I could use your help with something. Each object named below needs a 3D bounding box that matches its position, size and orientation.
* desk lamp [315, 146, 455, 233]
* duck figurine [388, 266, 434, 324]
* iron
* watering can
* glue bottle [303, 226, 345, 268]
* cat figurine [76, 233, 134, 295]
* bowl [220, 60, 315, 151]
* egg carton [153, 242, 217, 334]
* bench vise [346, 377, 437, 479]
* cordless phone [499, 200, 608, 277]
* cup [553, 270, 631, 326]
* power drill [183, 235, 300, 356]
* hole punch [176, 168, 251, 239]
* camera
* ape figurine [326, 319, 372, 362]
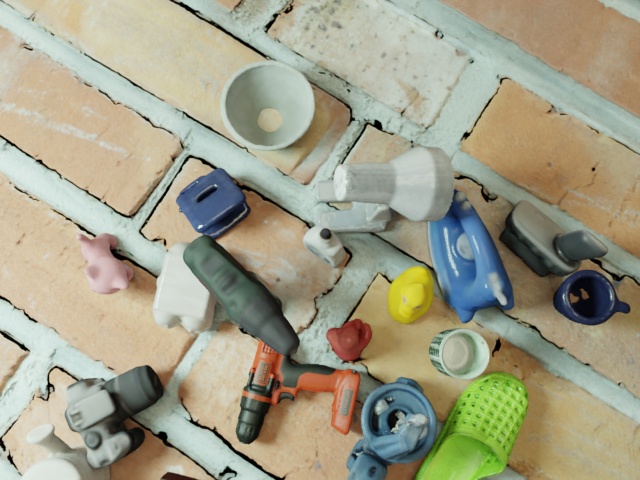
[{"bbox_3d":[0.097,-0.075,0.935,0.203,0.213,0.118,-4,80,-2],"label":"desk lamp"},{"bbox_3d":[0.159,0.091,0.972,0.077,0.086,0.105,28,81,4],"label":"duck figurine"},{"bbox_3d":[0.250,0.003,0.962,0.118,0.141,0.258,-17,81,-4],"label":"iron"},{"bbox_3d":[-0.399,0.368,0.855,0.101,0.194,0.173,-35,83,-7],"label":"watering can"},{"bbox_3d":[0.009,0.003,0.939,0.078,0.173,0.037,38,82,5],"label":"glue bottle"},{"bbox_3d":[-0.362,0.042,0.951,0.067,0.118,0.128,-33,82,-6],"label":"cat figurine"},{"bbox_3d":[-0.091,-0.230,1.027,0.167,0.075,0.167,0,80,-1],"label":"bowl"},{"bbox_3d":[-0.222,0.080,0.973,0.107,0.069,0.150,10,80,0],"label":"egg carton"},{"bbox_3d":[0.115,0.315,0.864,0.121,0.220,0.207,13,80,1],"label":"bench vise"},{"bbox_3d":[0.390,-0.012,0.946,0.147,0.185,0.094,40,82,6],"label":"cordless phone"},{"bbox_3d":[0.451,0.104,0.973,0.117,0.095,0.092,15,80,1],"label":"cup"},{"bbox_3d":[-0.114,0.093,0.903,0.229,0.208,0.076,44,82,6],"label":"power drill"},{"bbox_3d":[-0.189,-0.066,0.988,0.109,0.091,0.101,-37,83,-7],"label":"hole punch"},{"bbox_3d":[-0.322,0.273,0.921,0.137,0.101,0.143,-27,82,-6],"label":"camera"},{"bbox_3d":[0.048,0.164,0.954,0.078,0.092,0.076,12,80,1],"label":"ape figurine"}]
